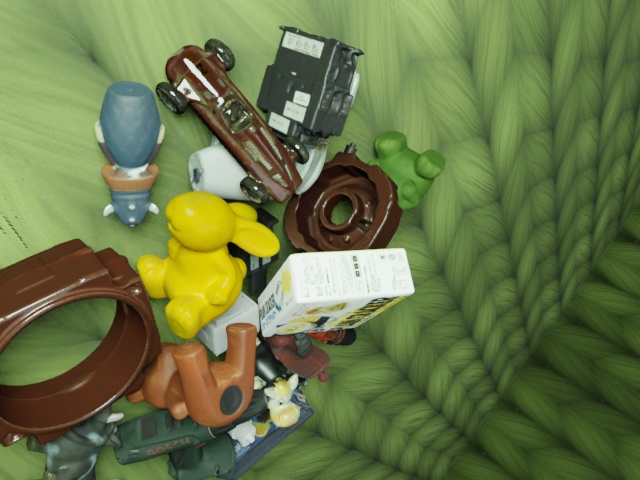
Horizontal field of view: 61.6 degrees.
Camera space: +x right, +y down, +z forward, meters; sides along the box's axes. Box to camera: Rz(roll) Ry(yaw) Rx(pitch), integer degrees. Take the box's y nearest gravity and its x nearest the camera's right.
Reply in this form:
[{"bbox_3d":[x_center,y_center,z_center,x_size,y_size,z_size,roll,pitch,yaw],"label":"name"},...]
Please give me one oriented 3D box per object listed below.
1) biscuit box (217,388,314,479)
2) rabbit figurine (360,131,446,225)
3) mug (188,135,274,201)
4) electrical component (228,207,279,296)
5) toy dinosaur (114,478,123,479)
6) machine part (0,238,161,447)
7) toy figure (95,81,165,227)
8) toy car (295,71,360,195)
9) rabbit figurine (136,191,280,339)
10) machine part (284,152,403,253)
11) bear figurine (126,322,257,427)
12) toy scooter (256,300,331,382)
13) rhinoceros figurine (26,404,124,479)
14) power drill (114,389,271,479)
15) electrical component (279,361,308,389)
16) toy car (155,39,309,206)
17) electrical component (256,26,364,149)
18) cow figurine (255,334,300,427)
[{"bbox_3d":[-0.111,0.351,0.982,0.202,0.059,0.062,-41,144,2],"label":"biscuit box"},{"bbox_3d":[0.102,-0.078,0.891,0.170,0.121,0.159,-46,169,-39],"label":"rabbit figurine"},{"bbox_3d":[-0.106,-0.098,0.663,0.107,0.081,0.109,-13,103,-35],"label":"mug"},{"bbox_3d":[-0.099,0.020,0.784,0.075,0.048,0.119,-29,137,-33],"label":"electrical component"},{"bbox_3d":[-0.348,0.472,0.796,0.192,0.131,0.404,-49,150,12],"label":"toy dinosaur"},{"bbox_3d":[-0.290,0.116,0.602,0.201,0.087,0.201,-30,139,-33],"label":"machine part"},{"bbox_3d":[-0.200,-0.087,0.572,0.058,0.064,0.154,-72,176,-57],"label":"toy figure"},{"bbox_3d":[-0.011,-0.152,0.745,0.073,0.056,0.201,10,109,-53],"label":"toy car"},{"bbox_3d":[-0.132,0.014,0.643,0.162,0.122,0.173,-19,138,-24],"label":"rabbit figurine"},{"bbox_3d":[0.035,-0.040,0.795,0.179,0.180,0.056,-59,146,3],"label":"machine part"},{"bbox_3d":[-0.177,0.172,0.720,0.120,0.196,0.131,-15,105,-43],"label":"bear figurine"},{"bbox_3d":[-0.041,0.172,0.898,0.075,0.135,0.183,-39,140,-23],"label":"toy scooter"},{"bbox_3d":[-0.318,0.279,0.708,0.112,0.073,0.190,-1,118,-48],"label":"rhinoceros figurine"},{"bbox_3d":[-0.180,0.307,0.826,0.232,0.086,0.207,-12,147,-8],"label":"power drill"},{"bbox_3d":[-0.052,0.248,1.022,0.078,0.045,0.102,-44,143,-14],"label":"electrical component"},{"bbox_3d":[-0.091,-0.128,0.603,0.089,0.053,0.202,-46,109,-19],"label":"toy car"},{"bbox_3d":[-0.017,-0.184,0.662,0.058,0.115,0.134,0,117,-45],"label":"electrical component"},{"bbox_3d":[-0.086,0.209,0.844,0.068,0.168,0.098,-17,130,-39],"label":"cow figurine"}]
